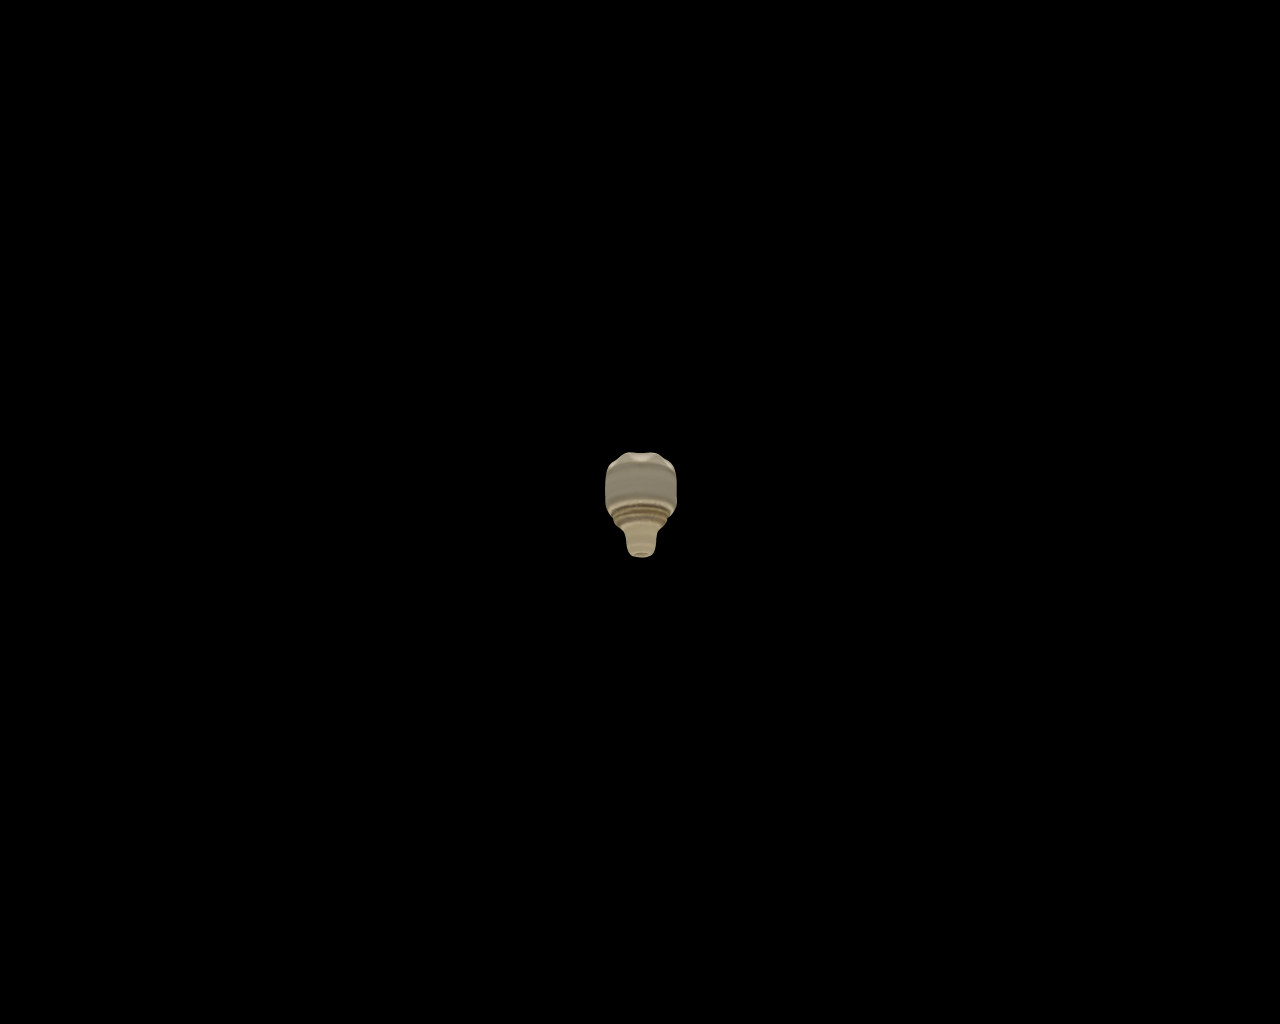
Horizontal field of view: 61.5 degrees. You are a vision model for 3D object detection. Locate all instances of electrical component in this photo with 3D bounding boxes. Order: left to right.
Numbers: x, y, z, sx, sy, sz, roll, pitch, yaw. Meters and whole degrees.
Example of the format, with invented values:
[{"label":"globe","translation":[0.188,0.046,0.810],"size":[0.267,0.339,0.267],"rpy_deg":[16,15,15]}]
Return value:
[{"label":"electrical component","translation":[0.001,-0.003,0.650],"size":[0.043,0.062,0.043],"rpy_deg":[0,-19,0]}]
